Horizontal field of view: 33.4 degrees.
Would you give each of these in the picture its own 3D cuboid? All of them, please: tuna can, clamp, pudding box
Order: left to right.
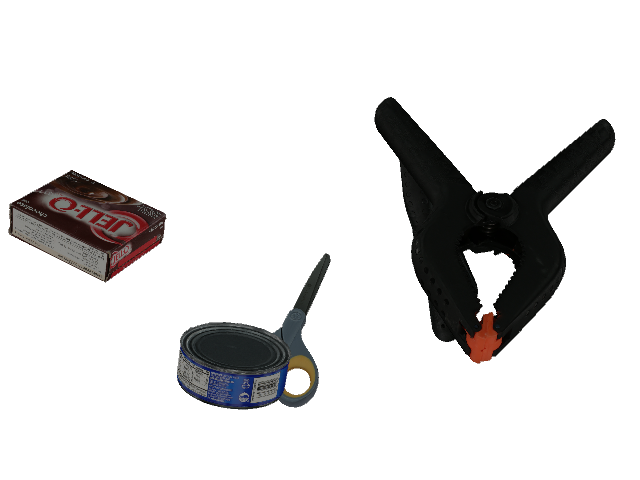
[{"bbox_3d":[-0.213,-0.015,0.976,0.114,0.039,0.089,22,31,17],"label":"pudding box"},{"bbox_3d":[-0.067,0.096,0.822,0.086,0.034,0.086,9,19,-3],"label":"tuna can"},{"bbox_3d":[0.099,0.000,0.918,0.039,0.171,0.120,-16,19,15],"label":"clamp"},{"bbox_3d":[0.099,-0.017,0.686,0.164,0.209,0.036,11,-40,10],"label":"clamp"}]

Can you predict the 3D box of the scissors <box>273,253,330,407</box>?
[{"bbox_3d":[-0.013,0.093,1.072,0.096,0.016,0.201,28,52,23],"label":"scissors"}]
